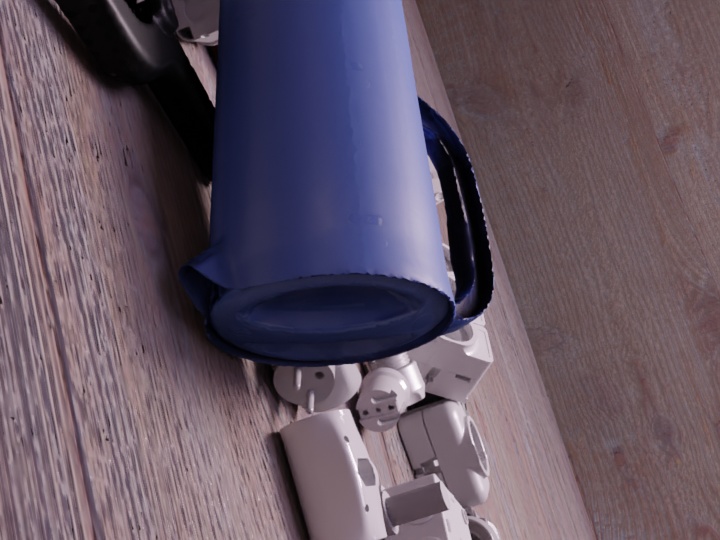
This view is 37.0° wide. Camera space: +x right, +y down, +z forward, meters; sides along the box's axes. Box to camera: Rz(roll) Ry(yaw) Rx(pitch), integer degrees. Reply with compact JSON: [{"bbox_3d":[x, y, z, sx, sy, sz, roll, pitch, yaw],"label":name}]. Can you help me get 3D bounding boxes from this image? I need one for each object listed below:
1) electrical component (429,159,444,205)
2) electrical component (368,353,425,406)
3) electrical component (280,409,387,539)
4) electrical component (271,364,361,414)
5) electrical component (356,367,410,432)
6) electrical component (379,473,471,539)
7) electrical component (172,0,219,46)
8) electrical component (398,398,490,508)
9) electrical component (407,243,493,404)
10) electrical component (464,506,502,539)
[{"bbox_3d":[0.039,-0.096,1.129,0.099,0.100,0.048,59,3,-46],"label":"electrical component"},{"bbox_3d":[0.027,0.084,0.901,0.043,0.043,0.062,-24,93,-79],"label":"electrical component"},{"bbox_3d":[-0.011,0.127,0.642,0.079,0.043,0.077,33,39,-72],"label":"electrical component"},{"bbox_3d":[-0.033,0.056,0.659,0.079,0.043,0.077,-90,158,-59],"label":"electrical component"},{"bbox_3d":[0.017,0.101,0.832,0.046,0.040,0.040,-58,127,-75],"label":"electrical component"},{"bbox_3d":[0.055,0.209,0.803,0.099,0.048,0.099,56,18,-52],"label":"electrical component"},{"bbox_3d":[-0.099,-0.216,0.726,0.057,0.078,0.113,-43,113,-75],"label":"electrical component"},{"bbox_3d":[0.079,0.167,0.967,0.054,0.059,0.095,-23,93,-79],"label":"electrical component"},{"bbox_3d":[0.064,0.039,0.994,0.089,0.061,0.150,19,33,-17],"label":"electrical component"},{"bbox_3d":[0.093,0.240,0.914,0.057,0.058,0.078,54,19,-64],"label":"electrical component"}]
